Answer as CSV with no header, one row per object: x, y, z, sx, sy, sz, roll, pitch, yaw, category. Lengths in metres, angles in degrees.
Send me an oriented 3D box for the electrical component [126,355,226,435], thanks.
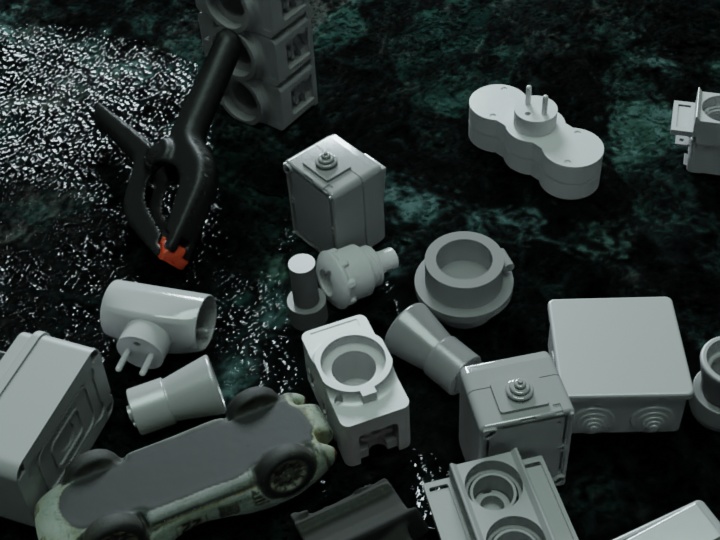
-0.133,0.091,0.765,0.065,0.044,0.044,-19,48,-7,electrical component

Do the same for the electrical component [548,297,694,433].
0.179,0.068,0.757,0.100,0.048,0.099,-1,46,3,electrical component

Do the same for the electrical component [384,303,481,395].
0.055,0.060,0.781,0.044,0.044,0.065,-36,59,-27,electrical component

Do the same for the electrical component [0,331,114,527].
-0.223,0.106,0.731,0.057,0.078,0.113,13,49,12,electrical component

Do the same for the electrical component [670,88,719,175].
0.305,-0.115,0.913,0.081,0.063,0.042,9,48,13,electrical component

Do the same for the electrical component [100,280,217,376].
-0.157,0.047,0.805,0.077,0.044,0.079,9,48,12,electrical component

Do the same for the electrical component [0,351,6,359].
-0.308,0.103,0.755,0.109,0.056,0.108,11,48,15,electrical component

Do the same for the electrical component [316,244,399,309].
0.000,0.000,0.840,0.062,0.048,0.048,-21,48,-24,electrical component

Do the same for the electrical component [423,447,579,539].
0.093,0.178,0.648,0.079,0.063,0.121,-12,47,-7,electrical component

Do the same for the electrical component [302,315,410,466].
-0.003,0.081,0.754,0.050,0.055,0.089,-17,47,-12,electrical component

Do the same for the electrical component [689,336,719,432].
0.252,0.079,0.737,0.045,0.055,0.045,-2,46,2,electrical component

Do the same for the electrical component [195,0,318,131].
-0.096,-0.210,0.974,0.089,0.150,0.061,26,52,26,electrical component

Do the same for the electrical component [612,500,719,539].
0.190,0.183,0.638,0.096,0.061,0.061,-20,48,-15,electrical component

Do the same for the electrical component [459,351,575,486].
0.100,0.095,0.704,0.062,0.096,0.061,-10,45,-6,electrical component

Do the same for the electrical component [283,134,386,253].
-0.017,-0.062,0.863,0.061,0.096,0.062,-33,53,-25,electrical component

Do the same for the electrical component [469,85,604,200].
0.151,-0.125,0.927,0.052,0.073,0.138,-33,52,-25,electrical component
